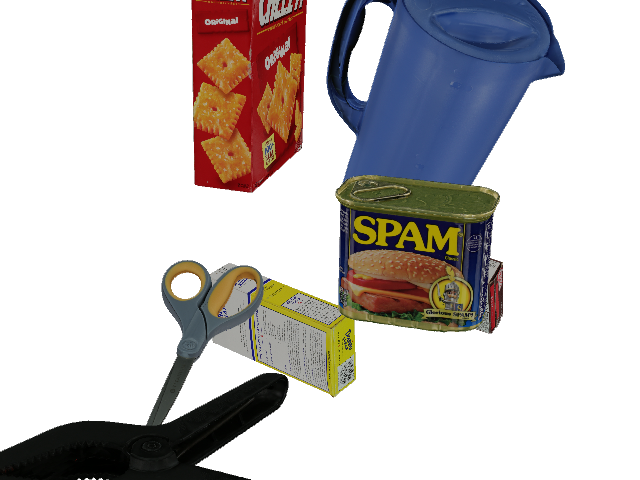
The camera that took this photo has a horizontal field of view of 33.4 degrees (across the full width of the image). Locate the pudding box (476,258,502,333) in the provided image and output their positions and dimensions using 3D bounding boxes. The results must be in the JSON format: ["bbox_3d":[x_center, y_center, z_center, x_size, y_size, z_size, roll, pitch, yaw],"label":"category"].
[{"bbox_3d":[0.143,0.046,1.169,0.114,0.039,0.090,18,-37,24],"label":"pudding box"}]

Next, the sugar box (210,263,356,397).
[{"bbox_3d":[-0.044,0.094,1.158,0.176,0.093,0.048,22,38,35],"label":"sugar box"}]

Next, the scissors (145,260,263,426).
[{"bbox_3d":[-0.120,0.078,0.878,0.096,0.016,0.201,23,44,20],"label":"scissors"}]

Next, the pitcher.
[{"bbox_3d":[0.089,-0.114,0.940,0.144,0.149,0.243,-11,-37,-29],"label":"pitcher"}]

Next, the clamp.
[{"bbox_3d":[-0.089,0.122,0.586,0.209,0.036,0.165,-1,21,-12],"label":"clamp"}]

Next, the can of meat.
[{"bbox_3d":[0.061,0.009,0.692,0.102,0.084,0.057,7,23,16],"label":"can of meat"}]

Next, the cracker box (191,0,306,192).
[{"bbox_3d":[-0.066,-0.174,1.064,0.072,0.214,0.164,9,22,15],"label":"cracker box"}]
